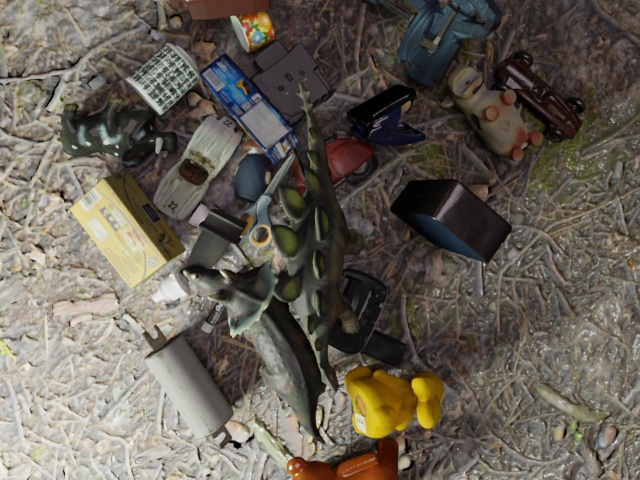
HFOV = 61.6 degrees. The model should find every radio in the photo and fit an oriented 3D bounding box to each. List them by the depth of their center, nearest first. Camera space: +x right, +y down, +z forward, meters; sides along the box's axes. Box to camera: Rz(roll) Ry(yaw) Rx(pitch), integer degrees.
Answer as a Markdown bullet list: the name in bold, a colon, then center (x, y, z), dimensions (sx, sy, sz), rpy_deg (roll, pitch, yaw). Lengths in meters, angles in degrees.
- **radio**: center (0.213, -0.036, 0.905), dimensions (0.131, 0.230, 0.073), rpy_deg (36, 91, -10)

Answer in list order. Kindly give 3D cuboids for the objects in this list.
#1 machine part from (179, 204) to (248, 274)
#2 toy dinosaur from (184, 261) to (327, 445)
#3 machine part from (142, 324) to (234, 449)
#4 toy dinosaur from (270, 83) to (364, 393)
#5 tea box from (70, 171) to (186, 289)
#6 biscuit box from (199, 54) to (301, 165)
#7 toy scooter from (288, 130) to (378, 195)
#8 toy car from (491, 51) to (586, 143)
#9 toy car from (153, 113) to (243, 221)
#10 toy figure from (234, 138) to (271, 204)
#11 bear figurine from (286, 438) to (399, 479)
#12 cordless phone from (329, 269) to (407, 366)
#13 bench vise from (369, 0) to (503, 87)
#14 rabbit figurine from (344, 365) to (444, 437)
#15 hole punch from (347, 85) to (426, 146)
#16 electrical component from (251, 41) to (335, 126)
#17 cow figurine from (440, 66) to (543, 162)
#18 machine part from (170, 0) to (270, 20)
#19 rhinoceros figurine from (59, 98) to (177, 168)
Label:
- **machine part**: center (-0.187, 0.010, 0.925), dimensions (0.084, 0.039, 0.139), rpy_deg (29, 107, -28)
- **toy dinosaur**: center (-0.062, 0.188, 0.890), dimensions (0.131, 0.192, 0.404), rpy_deg (-32, 93, -4)
- **machine part**: center (-0.224, 0.251, 0.926), dimensions (0.079, 0.079, 0.243), rpy_deg (-34, 94, -6)
- **toy dinosaur**: center (-0.002, -0.003, 0.843), dimensions (0.105, 0.198, 0.471), rpy_deg (-8, 77, 16)
- **tea box**: center (-0.319, -0.017, 0.899), dimensions (0.098, 0.068, 0.169), rpy_deg (-32, 97, 23)
- **biscuit box**: center (-0.119, -0.222, 0.904), dimensions (0.059, 0.062, 0.203), rpy_deg (-39, 70, -2)
- **toy scooter**: center (0.004, -0.134, 0.954), dimensions (0.184, 0.075, 0.135), rpy_deg (-37, 96, -1)
- **toy car**: center (0.419, -0.270, 1.019), dimensions (0.202, 0.053, 0.089), rpy_deg (38, 83, -5)
- **toy car**: center (-0.211, -0.127, 0.934), dimensions (0.073, 0.056, 0.201), rpy_deg (34, 87, -6)
- **toy figure**: center (-0.112, -0.143, 0.947), dimensions (0.064, 0.058, 0.154), rpy_deg (16, 83, -14)
- **bear figurine**: center (0.043, 0.429, 0.959), dimensions (0.196, 0.132, 0.120), rpy_deg (-3, 90, 10)
- **cordless phone**: center (0.096, 0.147, 0.977), dimensions (0.184, 0.089, 0.146), rpy_deg (26, 86, -18)
- **bench vise**: center (0.181, -0.397, 0.928), dimensions (0.241, 0.223, 0.129), rpy_deg (37, 47, 10)
- **rabbit figurine**: center (0.149, 0.272, 0.953), dimensions (0.173, 0.162, 0.122), rpy_deg (-7, 79, -25)
- **hole punch**: center (0.116, -0.205, 0.945), dimensions (0.116, 0.142, 0.092), rpy_deg (-25, 117, 1)
- **electrical component**: center (-0.056, -0.279, 0.953), dimensions (0.115, 0.058, 0.134), rpy_deg (-41, 96, -7)
- **cow figurine**: center (0.302, -0.235, 0.979), dimensions (0.085, 0.127, 0.194), rpy_deg (-46, 110, -4)
- **machine part**: center (-0.161, -0.469, 0.890), dimensions (0.201, 0.087, 0.201), rpy_deg (-9, 69, -5)
- **rhinoceros figurine**: center (-0.340, -0.178, 0.908), dimensions (0.190, 0.073, 0.112), rpy_deg (-1, 89, -7)
